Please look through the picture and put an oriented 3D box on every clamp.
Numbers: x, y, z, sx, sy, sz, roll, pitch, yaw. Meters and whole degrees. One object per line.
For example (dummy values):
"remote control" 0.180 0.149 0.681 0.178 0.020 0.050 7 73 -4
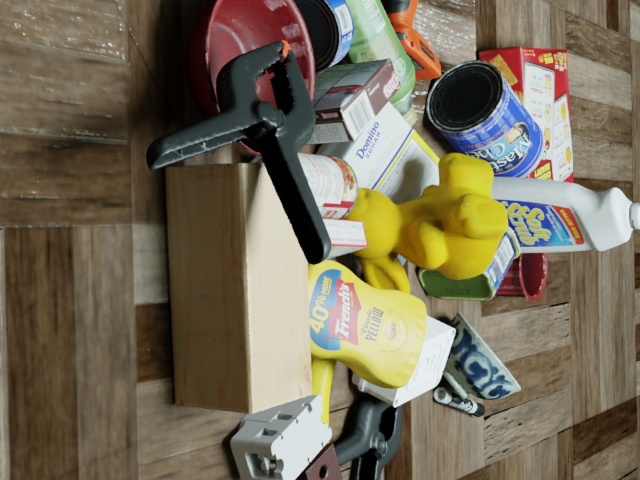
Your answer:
"clamp" 0.054 0.234 1.155 0.171 0.039 0.120 -47 128 -46
"clamp" -0.042 -0.083 0.871 0.164 0.036 0.209 37 42 -17

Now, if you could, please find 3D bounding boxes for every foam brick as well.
"foam brick" -0.012 0.243 1.045 0.052 0.051 0.078 -38 120 -49

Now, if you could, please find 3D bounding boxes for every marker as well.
"marker" 0.180 0.208 1.361 0.121 0.020 0.020 29 66 -52

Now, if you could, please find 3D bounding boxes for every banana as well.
"banana" 0.008 0.121 1.092 0.069 0.037 0.197 47 51 -51

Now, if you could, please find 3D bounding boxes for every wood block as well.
"wood block" -0.070 0.037 0.929 0.090 0.090 0.206 -7 95 -56

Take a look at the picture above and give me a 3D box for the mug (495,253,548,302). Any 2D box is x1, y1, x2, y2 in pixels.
"mug" 0.246 0.022 1.407 0.093 0.082 0.117 27 68 -53

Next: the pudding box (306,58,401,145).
"pudding box" 0.016 -0.137 1.060 0.113 0.090 0.039 -49 126 -44

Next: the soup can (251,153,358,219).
"soup can" -0.018 -0.050 1.027 0.102 0.069 0.068 0 89 -56

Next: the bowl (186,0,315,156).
"bowl" -0.071 -0.154 0.961 0.161 0.055 0.162 2 88 -56

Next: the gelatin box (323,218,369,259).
"gelatin box" -0.007 0.001 1.035 0.089 0.073 0.030 1 75 -56

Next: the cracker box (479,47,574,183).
"cracker box" 0.288 -0.158 1.485 0.163 0.072 0.214 -13 101 -55

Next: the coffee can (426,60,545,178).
"coffee can" 0.209 -0.145 1.336 0.140 0.103 0.102 39 58 -49

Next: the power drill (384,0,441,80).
"power drill" 0.113 -0.285 1.241 0.184 0.057 0.187 21 70 -56

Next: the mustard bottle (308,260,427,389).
"mustard bottle" 0.012 0.072 1.040 0.191 0.058 0.096 25 72 -25

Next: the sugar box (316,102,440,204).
"sugar box" 0.073 -0.079 1.161 0.093 0.048 0.176 -55 136 -6

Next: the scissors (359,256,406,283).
"scissors" 0.091 0.041 1.235 0.201 0.016 0.096 -43 126 -47

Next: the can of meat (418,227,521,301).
"can of meat" 0.179 0.027 1.291 0.083 0.102 0.057 -54 129 -39

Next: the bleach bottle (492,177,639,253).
"bleach bottle" 0.274 -0.035 1.298 0.068 0.251 0.102 -38 120 -50

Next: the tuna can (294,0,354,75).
"tuna can" -0.011 -0.204 1.025 0.033 0.086 0.086 -39 121 -51
